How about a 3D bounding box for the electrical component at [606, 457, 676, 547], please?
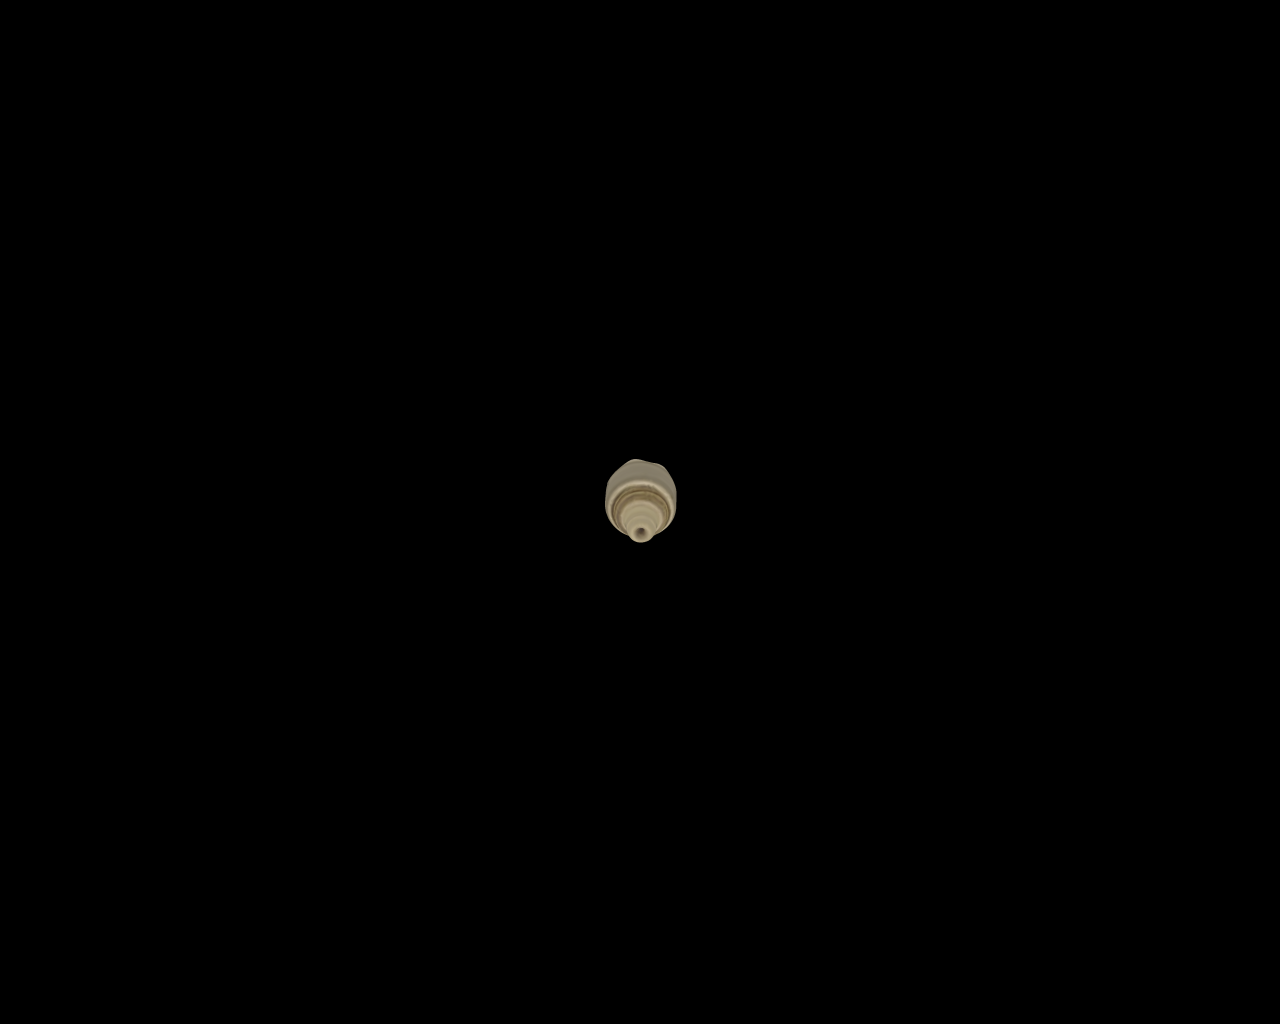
[{"bbox_3d":[0.001,-0.003,0.650,0.043,0.043,0.062,0,30,0],"label":"electrical component"}]
